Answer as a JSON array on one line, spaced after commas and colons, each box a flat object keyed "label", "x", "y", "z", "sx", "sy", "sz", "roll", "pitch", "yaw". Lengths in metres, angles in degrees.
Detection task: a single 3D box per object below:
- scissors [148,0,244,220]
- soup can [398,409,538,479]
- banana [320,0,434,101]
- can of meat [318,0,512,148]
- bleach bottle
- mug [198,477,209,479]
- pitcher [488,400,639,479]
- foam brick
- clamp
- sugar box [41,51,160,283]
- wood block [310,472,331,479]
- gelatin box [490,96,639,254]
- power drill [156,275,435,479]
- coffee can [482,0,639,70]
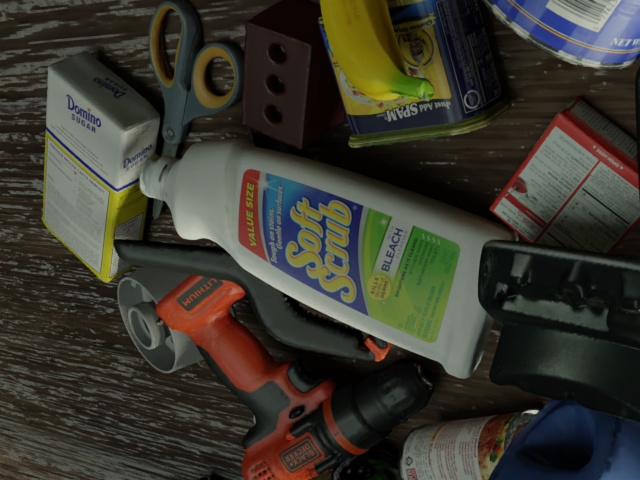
[{"label": "scissors", "x": -0.096, "y": -0.084, "z": 0.811, "sx": 0.096, "sy": 0.016, "sz": 0.202, "roll": 25, "pitch": 130, "yaw": 27}, {"label": "soup can", "x": 0.113, "y": 0.158, "z": 0.750, "sx": 0.102, "sy": 0.068, "sz": 0.068, "roll": -19, "pitch": 103, "yaw": 46}, {"label": "banana", "x": 0.027, "y": -0.156, "z": 0.586, "sx": 0.070, "sy": 0.037, "sz": 0.198, "roll": -18, "pitch": 71, "yaw": 37}, {"label": "can of meat", "x": 0.054, "y": -0.107, "z": 0.638, "sx": 0.102, "sy": 0.057, "sz": 0.084, "roll": -3, "pitch": 112, "yaw": 41}, {"label": "bleach bottle", "x": -0.005, "y": 0.001, "z": 0.700, "sx": 0.251, "sy": 0.068, "sz": 0.102, "roll": 19, "pitch": 100, "yaw": 15}, {"label": "mug", "x": -0.101, "y": 0.289, "z": 1.016, "sx": 0.081, "sy": 0.093, "sz": 0.117, "roll": 31, "pitch": 164, "yaw": 15}, {"label": "pitcher", "x": 0.216, "y": 0.195, "z": 0.621, "sx": 0.242, "sy": 0.149, "sz": 0.145, "roll": 34, "pitch": 152, "yaw": -7}, {"label": "foam brick", "x": -0.015, "y": -0.110, "z": 0.698, "sx": 0.053, "sy": 0.051, "sz": 0.078, "roll": 26, "pitch": 130, "yaw": 26}, {"label": "clamp", "x": -0.037, "y": 0.015, "z": 0.760, "sx": 0.165, "sy": 0.036, "sz": 0.210, "roll": -42, "pitch": 86, "yaw": 14}, {"label": "sugar box", "x": -0.182, "y": -0.057, "z": 0.874, "sx": 0.093, "sy": 0.048, "sz": 0.176, "roll": 40, "pitch": 137, "yaw": 20}, {"label": "wood block", "x": 0.011, "y": 0.311, "z": 0.922, "sx": 0.091, "sy": 0.090, "sz": 0.206, "roll": 11, "pitch": 123, "yaw": 37}, {"label": "gelatin box", "x": 0.152, "y": -0.027, "z": 0.624, "sx": 0.073, "sy": 0.030, "sz": 0.089, "roll": 40, "pitch": 136, "yaw": 11}, {"label": "power drill", "x": -0.026, "y": 0.089, "z": 0.816, "sx": 0.185, "sy": 0.057, "sz": 0.187, "roll": -36, "pitch": 85, "yaw": 27}, {"label": "coffee can", "x": 0.144, "y": -0.164, "z": 0.488, "sx": 0.103, "sy": 0.102, "sz": 0.140, "roll": 42, "pitch": 136, "yaw": 12}]
